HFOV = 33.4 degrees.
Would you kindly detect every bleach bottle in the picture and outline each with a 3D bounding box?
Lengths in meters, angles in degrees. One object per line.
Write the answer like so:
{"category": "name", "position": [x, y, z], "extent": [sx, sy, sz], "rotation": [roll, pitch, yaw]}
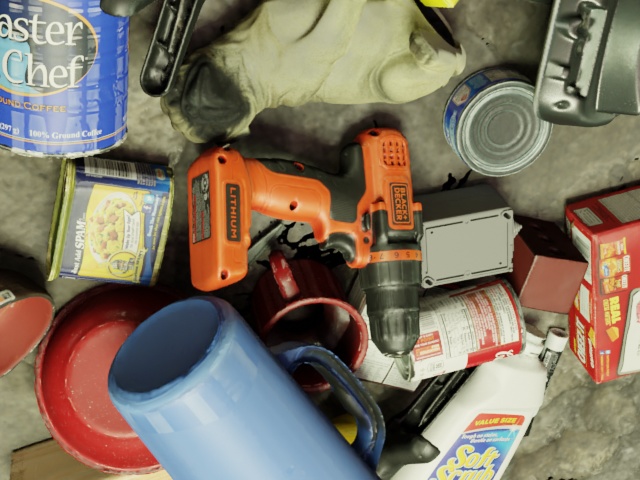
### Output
{"category": "bleach bottle", "position": [0.135, 0.187, 1.009], "extent": [0.102, 0.068, 0.251], "rotation": [20, 109, -19]}

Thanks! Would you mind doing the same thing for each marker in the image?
{"category": "marker", "position": [0.209, 0.140, 1.024], "extent": [0.020, 0.020, 0.121], "rotation": [7, 116, -17]}

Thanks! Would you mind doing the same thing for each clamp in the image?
{"category": "clamp", "position": [-0.090, -0.189, 0.718], "extent": [0.039, 0.120, 0.171], "rotation": [24, 83, 8]}
{"category": "clamp", "position": [0.079, 0.173, 0.965], "extent": [0.036, 0.164, 0.210], "rotation": [40, 138, 1]}

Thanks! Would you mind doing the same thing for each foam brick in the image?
{"category": "foam brick", "position": [0.186, 0.020, 0.921], "extent": [0.053, 0.078, 0.051], "rotation": [10, 116, -19]}

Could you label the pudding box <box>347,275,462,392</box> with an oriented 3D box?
{"category": "pudding box", "position": [0.064, 0.074, 0.945], "extent": [0.090, 0.039, 0.114], "rotation": [15, 111, -21]}

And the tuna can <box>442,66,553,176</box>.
{"category": "tuna can", "position": [0.146, -0.096, 0.875], "extent": [0.086, 0.034, 0.086], "rotation": [-6, 118, -10]}

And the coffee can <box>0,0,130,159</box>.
{"category": "coffee can", "position": [-0.182, -0.140, 0.734], "extent": [0.102, 0.103, 0.140], "rotation": [0, 117, -13]}

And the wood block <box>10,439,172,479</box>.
{"category": "wood block", "position": [-0.157, 0.212, 0.936], "extent": [0.206, 0.090, 0.091], "rotation": [-18, 119, -3]}

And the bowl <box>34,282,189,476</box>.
{"category": "bowl", "position": [-0.154, 0.111, 0.857], "extent": [0.162, 0.055, 0.162], "rotation": [0, 85, -3]}

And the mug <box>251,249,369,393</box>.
{"category": "mug", "position": [-0.018, 0.059, 0.891], "extent": [0.093, 0.081, 0.117], "rotation": [-25, 121, 1]}

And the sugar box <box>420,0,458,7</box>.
{"category": "sugar box", "position": [0.104, -0.261, 0.744], "extent": [0.093, 0.048, 0.176], "rotation": [39, 83, -28]}

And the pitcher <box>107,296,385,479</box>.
{"category": "pitcher", "position": [-0.046, 0.151, 0.813], "extent": [0.145, 0.149, 0.242], "rotation": [-24, 123, 14]}

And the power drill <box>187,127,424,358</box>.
{"category": "power drill", "position": [-0.005, 0.001, 0.817], "extent": [0.187, 0.057, 0.184], "rotation": [1, 79, -30]}

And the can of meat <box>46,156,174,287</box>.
{"category": "can of meat", "position": [-0.164, -0.015, 0.833], "extent": [0.083, 0.057, 0.102], "rotation": [7, 116, -19]}

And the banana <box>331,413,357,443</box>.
{"category": "banana", "position": [-0.021, 0.207, 0.980], "extent": [0.198, 0.069, 0.037], "rotation": [-36, 85, 21]}

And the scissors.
{"category": "scissors", "position": [-0.096, 0.070, 0.917], "extent": [0.202, 0.016, 0.096], "rotation": [-30, 122, 4]}

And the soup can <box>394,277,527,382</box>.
{"category": "soup can", "position": [0.113, 0.075, 0.895], "extent": [0.102, 0.068, 0.068], "rotation": [-13, 120, -9]}

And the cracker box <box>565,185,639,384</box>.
{"category": "cracker box", "position": [0.332, 0.023, 0.962], "extent": [0.213, 0.072, 0.164], "rotation": [-15, 121, -6]}
